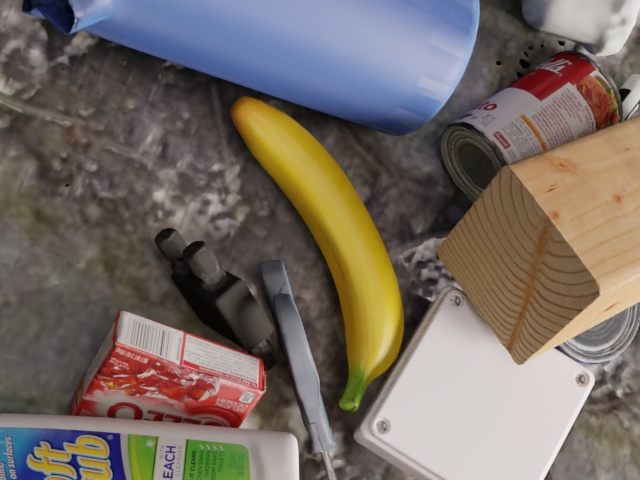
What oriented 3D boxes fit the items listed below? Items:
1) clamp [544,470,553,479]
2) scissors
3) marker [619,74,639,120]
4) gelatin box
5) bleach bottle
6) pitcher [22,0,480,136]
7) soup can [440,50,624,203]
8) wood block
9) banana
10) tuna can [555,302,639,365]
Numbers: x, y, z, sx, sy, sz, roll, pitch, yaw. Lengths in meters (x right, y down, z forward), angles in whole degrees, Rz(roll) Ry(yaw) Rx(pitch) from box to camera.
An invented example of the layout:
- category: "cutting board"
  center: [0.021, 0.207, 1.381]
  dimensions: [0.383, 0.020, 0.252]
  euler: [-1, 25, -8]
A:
- category: "clamp"
  center: [0.116, 0.241, 0.662]
  dimensions: [0.164, 0.036, 0.210]
  euler: [25, 70, 3]
- category: "scissors"
  center: [-0.001, 0.108, 0.618]
  dimensions: [0.016, 0.096, 0.202]
  euler: [-17, 89, -4]
- category: "marker"
  center: [0.192, -0.069, 0.745]
  dimensions: [0.020, 0.020, 0.121]
  euler: [45, 72, -13]
- category: "gelatin box"
  center: [-0.085, 0.085, 0.592]
  dimensions: [0.089, 0.073, 0.030]
  euler: [22, 36, -18]
- category: "bleach bottle"
  center: [-0.139, 0.141, 0.548]
  dimensions: [0.250, 0.068, 0.102]
  euler: [5, 56, -8]
- category: "pitcher"
  center: [-0.034, -0.157, 0.610]
  dimensions: [0.242, 0.145, 0.149]
  euler: [19, 101, -23]
- category: "soup can"
  center: [0.138, -0.071, 0.698]
  dimensions: [0.102, 0.069, 0.068]
  euler: [-34, 98, -20]
- category: "wood block"
  center: [0.188, -0.013, 0.661]
  dimensions: [0.205, 0.091, 0.090]
  euler: [-21, 68, -35]
- category: "banana"
  center: [0.008, 0.000, 0.647]
  dimensions: [0.069, 0.037, 0.198]
  euler: [-22, 90, -53]
- category: "tuna can"
  center: [0.174, 0.042, 0.721]
  dimensions: [0.086, 0.034, 0.086]
  euler: [3, 83, -24]
